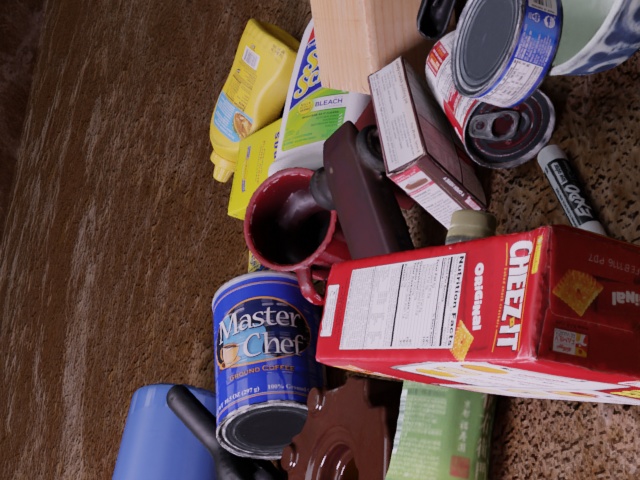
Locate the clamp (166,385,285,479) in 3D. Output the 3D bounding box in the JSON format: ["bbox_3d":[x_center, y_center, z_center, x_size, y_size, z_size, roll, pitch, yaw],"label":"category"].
[{"bbox_3d":[-0.080,0.200,0.986,0.039,0.120,0.172,-56,33,15],"label":"clamp"}]

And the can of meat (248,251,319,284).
[{"bbox_3d":[-0.033,0.004,1.062,0.102,0.057,0.084,-36,46,53],"label":"can of meat"}]

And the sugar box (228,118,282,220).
[{"bbox_3d":[-0.039,-0.079,1.134,0.176,0.048,0.093,-21,59,62],"label":"sugar box"}]

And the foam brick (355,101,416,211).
[{"bbox_3d":[0.061,-0.075,0.914,0.051,0.052,0.078,-55,31,37],"label":"foam brick"}]

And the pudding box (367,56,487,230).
[{"bbox_3d":[0.082,-0.074,0.822,0.039,0.090,0.113,-33,44,24],"label":"pudding box"}]

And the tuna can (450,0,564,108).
[{"bbox_3d":[0.120,-0.130,0.692,0.086,0.033,0.086,-167,90,-70],"label":"tuna can"}]

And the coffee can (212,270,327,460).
[{"bbox_3d":[-0.045,0.113,0.970,0.103,0.102,0.140,-50,34,42],"label":"coffee can"}]

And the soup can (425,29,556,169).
[{"bbox_3d":[0.123,-0.108,0.787,0.069,0.068,0.102,-61,28,27],"label":"soup can"}]

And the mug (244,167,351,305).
[{"bbox_3d":[-0.006,0.001,0.951,0.093,0.081,0.117,-19,69,24],"label":"mug"}]

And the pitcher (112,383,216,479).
[{"bbox_3d":[-0.159,0.281,1.103,0.149,0.144,0.243,-21,53,46],"label":"pitcher"}]

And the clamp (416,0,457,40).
[{"bbox_3d":[0.117,-0.263,0.798,0.165,0.036,0.210,136,142,-54],"label":"clamp"}]

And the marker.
[{"bbox_3d":[0.169,-0.019,0.696,0.020,0.020,0.121,-57,30,33],"label":"marker"}]

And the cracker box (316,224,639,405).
[{"bbox_3d":[0.119,0.048,0.591,0.214,0.164,0.072,-13,67,63],"label":"cracker box"}]

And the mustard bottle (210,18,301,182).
[{"bbox_3d":[-0.083,-0.154,1.250,0.096,0.058,0.192,45,118,41],"label":"mustard bottle"}]

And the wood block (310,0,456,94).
[{"bbox_3d":[0.046,-0.232,0.879,0.091,0.090,0.206,22,124,57],"label":"wood block"}]

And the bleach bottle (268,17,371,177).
[{"bbox_3d":[0.014,-0.165,1.030,0.103,0.068,0.251,-9,62,29],"label":"bleach bottle"}]
